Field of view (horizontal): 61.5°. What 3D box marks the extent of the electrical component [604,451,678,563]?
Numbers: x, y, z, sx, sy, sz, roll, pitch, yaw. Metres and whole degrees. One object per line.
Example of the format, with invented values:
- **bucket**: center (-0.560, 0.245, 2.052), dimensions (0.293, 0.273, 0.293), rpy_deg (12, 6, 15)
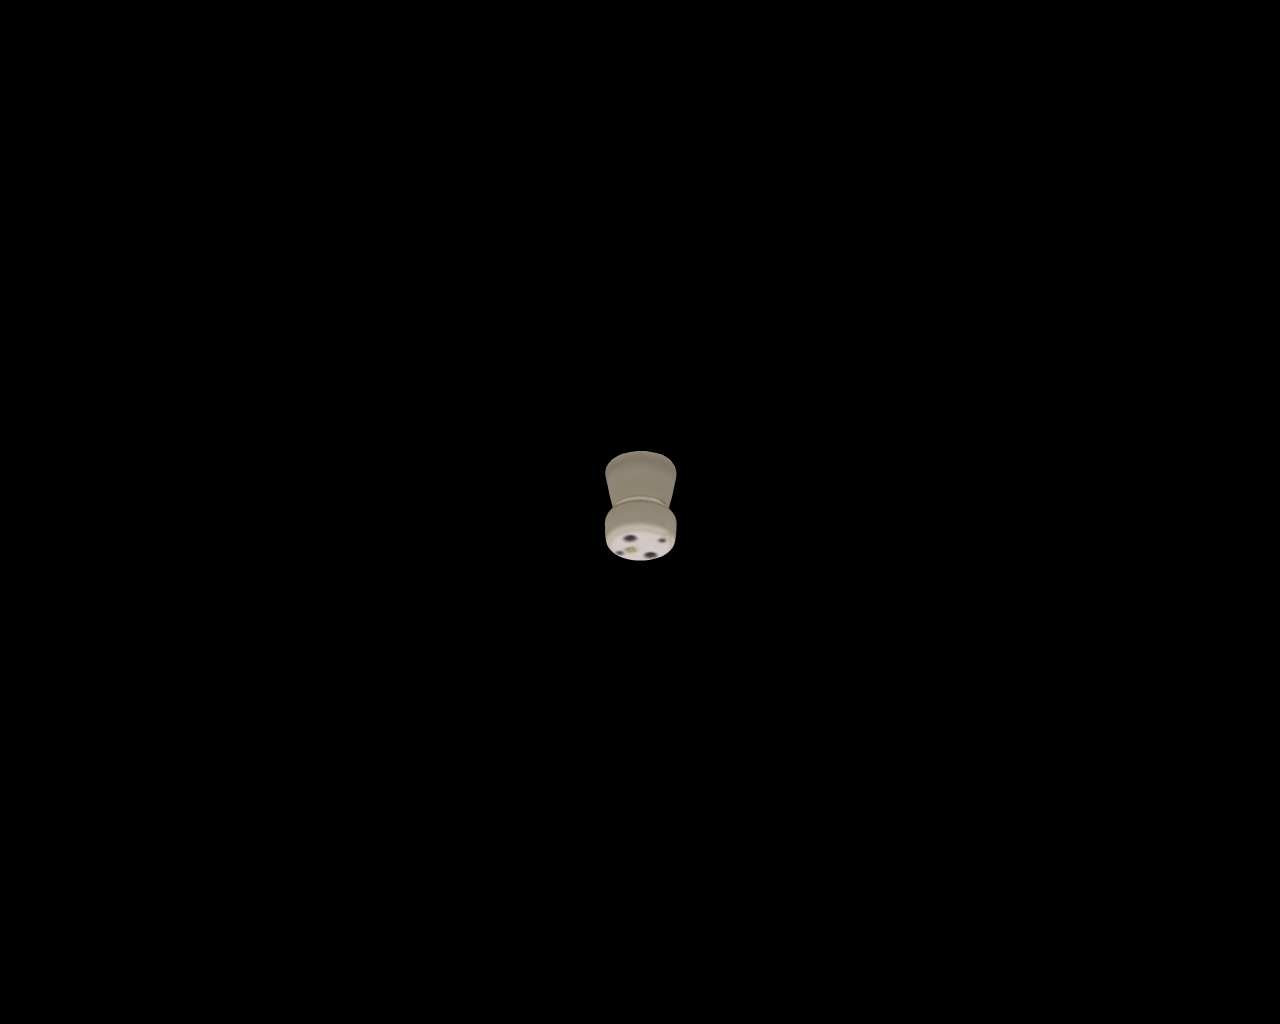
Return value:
- **electrical component**: center (0.001, -0.003, 0.650), dimensions (0.045, 0.055, 0.044), rpy_deg (0, -31, 0)
